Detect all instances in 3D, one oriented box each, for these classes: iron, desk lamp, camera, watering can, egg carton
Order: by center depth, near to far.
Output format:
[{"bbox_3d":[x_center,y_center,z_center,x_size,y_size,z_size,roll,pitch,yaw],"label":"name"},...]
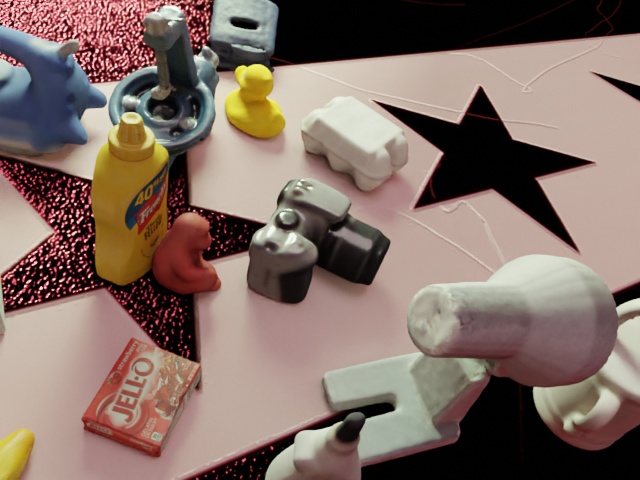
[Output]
[{"bbox_3d":[0.131,0.107,0.521,0.204,0.213,0.117,-7,52,-23],"label":"desk lamp"},{"bbox_3d":[0.309,0.121,0.578,0.101,0.194,0.173,22,47,3],"label":"watering can"},{"bbox_3d":[0.006,0.002,0.651,0.136,0.101,0.143,25,47,6],"label":"camera"},{"bbox_3d":[-0.396,-0.198,0.674,0.258,0.141,0.118,10,47,-8],"label":"iron"},{"bbox_3d":[0.050,-0.140,0.813,0.150,0.069,0.107,37,49,15],"label":"egg carton"}]

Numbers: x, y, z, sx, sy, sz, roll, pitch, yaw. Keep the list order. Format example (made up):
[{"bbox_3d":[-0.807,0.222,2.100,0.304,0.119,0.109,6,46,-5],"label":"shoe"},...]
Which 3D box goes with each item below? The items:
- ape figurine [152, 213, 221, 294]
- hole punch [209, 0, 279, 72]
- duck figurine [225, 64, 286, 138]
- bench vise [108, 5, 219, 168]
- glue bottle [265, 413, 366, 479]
[{"bbox_3d":[-0.138,0.010,0.605,0.076,0.092,0.077,5,48,-13],"label":"ape figurine"},{"bbox_3d":[-0.120,-0.330,0.913,0.109,0.091,0.101,7,48,-12],"label":"hole punch"},{"bbox_3d":[-0.088,-0.204,0.815,0.078,0.086,0.104,-30,63,-35],"label":"duck figurine"},{"bbox_3d":[-0.182,-0.195,0.685,0.121,0.220,0.207,7,48,-11],"label":"bench vise"},{"bbox_3d":[0.004,0.175,0.448,0.078,0.173,0.037,10,47,-9],"label":"glue bottle"}]
